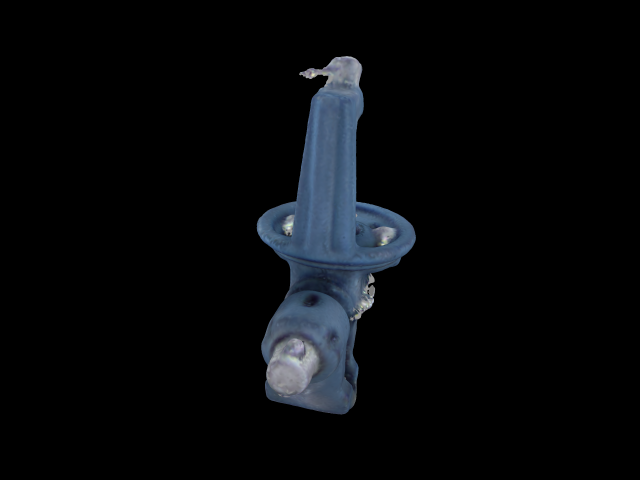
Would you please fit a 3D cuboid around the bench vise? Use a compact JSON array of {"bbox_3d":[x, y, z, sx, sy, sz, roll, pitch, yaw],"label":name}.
[{"bbox_3d":[0.016,0.001,0.401,0.121,0.220,0.207,-3,39,-4],"label":"bench vise"}]
